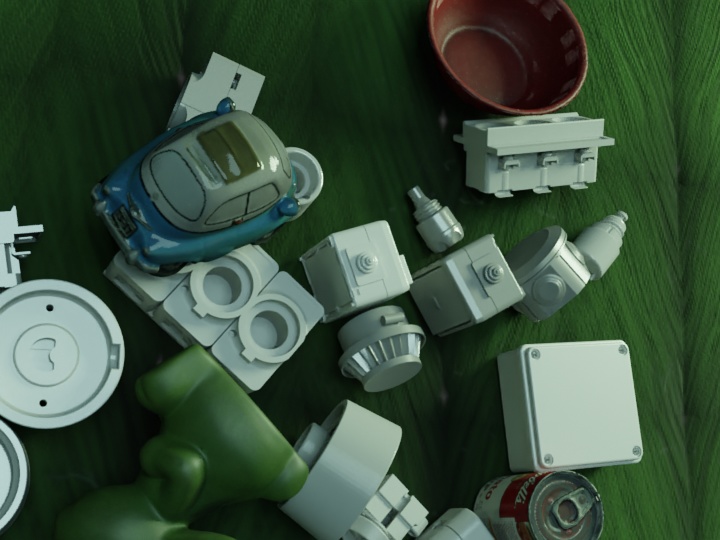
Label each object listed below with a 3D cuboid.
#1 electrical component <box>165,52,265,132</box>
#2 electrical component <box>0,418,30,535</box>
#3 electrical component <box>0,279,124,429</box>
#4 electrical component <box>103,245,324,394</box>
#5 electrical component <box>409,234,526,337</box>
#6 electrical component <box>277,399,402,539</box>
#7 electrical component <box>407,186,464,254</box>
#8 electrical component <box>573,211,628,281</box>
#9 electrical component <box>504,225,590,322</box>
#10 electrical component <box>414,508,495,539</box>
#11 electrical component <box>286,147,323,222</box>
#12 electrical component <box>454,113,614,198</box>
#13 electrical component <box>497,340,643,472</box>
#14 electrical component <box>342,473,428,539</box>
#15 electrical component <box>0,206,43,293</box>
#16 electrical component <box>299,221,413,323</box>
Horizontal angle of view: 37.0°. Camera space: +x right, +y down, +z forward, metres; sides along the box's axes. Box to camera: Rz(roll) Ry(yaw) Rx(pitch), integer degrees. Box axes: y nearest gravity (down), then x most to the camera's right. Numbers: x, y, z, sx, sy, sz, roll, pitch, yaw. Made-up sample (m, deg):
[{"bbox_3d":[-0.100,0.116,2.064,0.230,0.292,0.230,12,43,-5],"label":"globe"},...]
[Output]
[{"bbox_3d":[-0.124,-0.127,0.888,0.056,0.050,0.089,23,71,-16],"label":"electrical component"},{"bbox_3d":[-0.286,0.146,0.756,0.108,0.060,0.108,5,76,-20],"label":"electrical component"},{"bbox_3d":[-0.233,0.065,0.795,0.108,0.060,0.108,5,76,-20],"label":"electrical component"},{"bbox_3d":[-0.114,0.017,0.852,0.150,0.062,0.089,44,67,-7],"label":"electrical component"},{"bbox_3d":[0.089,0.015,0.913,0.061,0.096,0.061,-27,88,-23],"label":"electrical component"},{"bbox_3d":[-0.023,0.151,0.835,0.060,0.108,0.108,34,68,-5],"label":"electrical component"},{"bbox_3d":[0.063,-0.046,0.952,0.035,0.035,0.061,-34,89,-24],"label":"electrical component"},{"bbox_3d":[0.225,-0.025,1.006,0.040,0.040,0.078,45,67,-6],"label":"electrical component"},{"bbox_3d":[0.160,0.003,0.954,0.051,0.080,0.080,46,66,-12],"label":"electrical component"},{"bbox_3d":[0.087,0.251,0.881,0.059,0.054,0.095,-35,92,-24],"label":"electrical component"},{"bbox_3d":[-0.062,-0.072,0.901,0.055,0.047,0.055,5,76,-20],"label":"electrical component"},{"bbox_3d":[0.158,-0.106,0.982,0.121,0.079,0.063,-7,109,-23],"label":"electrical component"},{"bbox_3d":[0.185,0.120,0.948,0.109,0.056,0.108,-1,78,-22],"label":"electrical component"},{"bbox_3d":[0.016,0.202,0.870,0.066,0.048,0.055,48,59,-5],"label":"electrical component"},{"bbox_3d":[-0.279,-0.011,0.806,0.081,0.042,0.063,-7,84,-22],"label":"electrical component"},{"bbox_3d":[0.000,0.000,0.882,0.061,0.096,0.061,-16,84,-24],"label":"electrical component"}]
